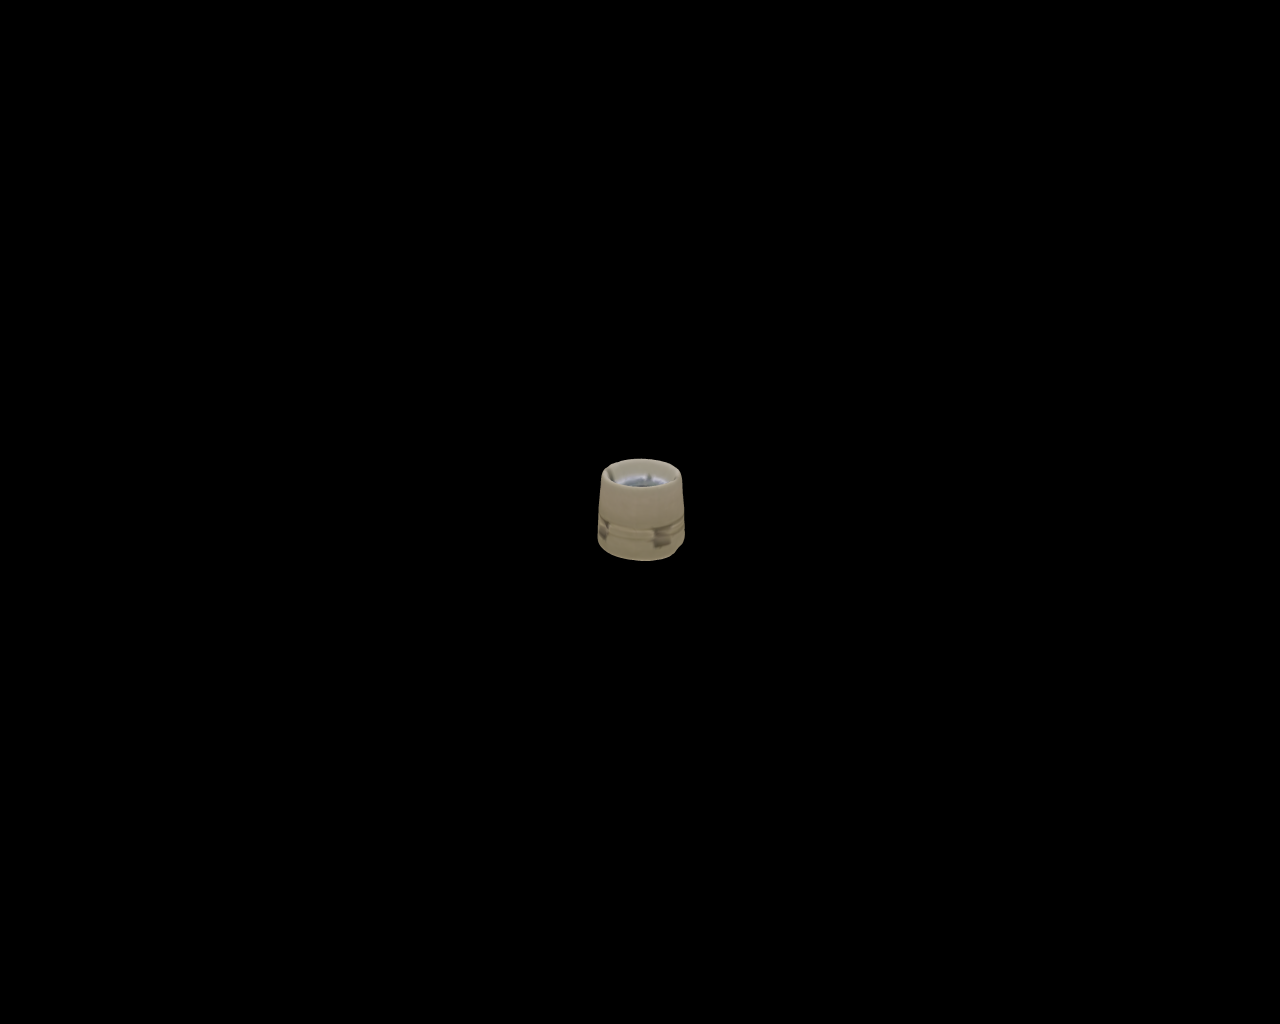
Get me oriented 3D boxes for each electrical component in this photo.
[{"bbox_3d":[0.001,-0.003,0.650,0.055,0.047,0.055,0,24,0],"label":"electrical component"}]
